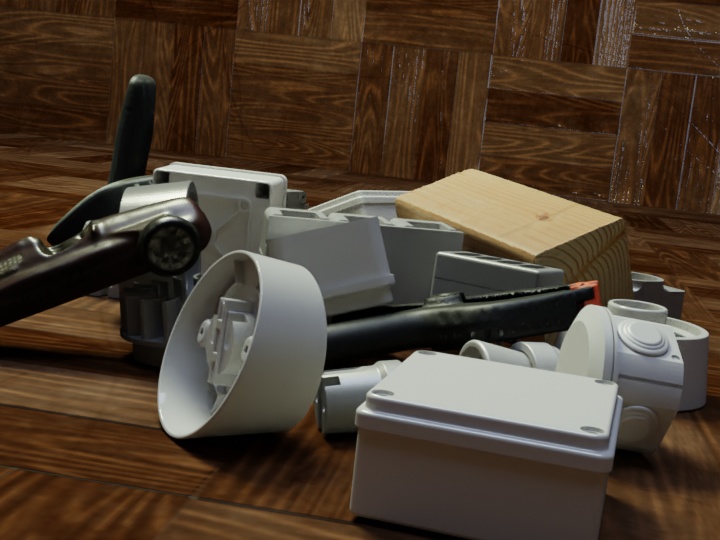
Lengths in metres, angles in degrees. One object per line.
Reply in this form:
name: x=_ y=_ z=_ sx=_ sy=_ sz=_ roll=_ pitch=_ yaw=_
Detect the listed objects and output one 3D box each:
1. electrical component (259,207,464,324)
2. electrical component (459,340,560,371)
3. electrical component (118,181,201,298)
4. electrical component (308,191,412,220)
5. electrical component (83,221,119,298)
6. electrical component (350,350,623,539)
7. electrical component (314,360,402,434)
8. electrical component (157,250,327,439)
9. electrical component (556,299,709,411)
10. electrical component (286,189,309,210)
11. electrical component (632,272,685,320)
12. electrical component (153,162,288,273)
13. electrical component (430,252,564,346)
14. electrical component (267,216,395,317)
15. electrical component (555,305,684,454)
electrical component: x=-0.003 y=0.003 z=0.843 sx=0.150 sy=0.089 sz=0.061 roll=5 pitch=9 yaw=-10
electrical component: x=0.092 y=0.065 z=0.655 sx=0.055 sy=0.045 sz=0.045 roll=3 pitch=9 yaw=-22
electrical component: x=-0.155 y=-0.013 z=0.804 sx=0.060 sy=0.108 sz=0.108 roll=0 pitch=9 yaw=-2
electrical component: x=0.000 y=-0.045 z=1.159 sx=0.109 sy=0.056 sz=0.109 roll=-17 pitch=-8 yaw=39
electrical component: x=-0.205 y=-0.010 z=0.899 sx=0.078 sy=0.057 sz=0.058 roll=6 pitch=9 yaw=2
electrical component: x=0.061 y=0.081 z=0.496 sx=0.109 sy=0.056 sz=0.109 roll=8 pitch=9 yaw=15
electrical component: x=0.001 y=0.070 z=0.585 sx=0.046 sy=0.040 sz=0.040 roll=-3 pitch=11 yaw=-14
electrical component: x=-0.062 y=0.040 z=0.562 sx=0.064 sy=0.099 sz=0.099 roll=8 pitch=7 yaw=-31
electrical component: x=0.189 y=0.054 z=0.748 sx=0.108 sy=0.060 sz=0.108 roll=6 pitch=9 yaw=-1
electrical component: x=-0.087 y=-0.058 z=1.002 sx=0.064 sy=0.042 sz=0.081 roll=14 pitch=12 yaw=28
electrical component: x=0.231 y=0.032 z=0.931 sx=0.089 sy=0.055 sz=0.050 roll=1 pitch=10 yaw=-32
electrical component: x=-0.124 y=-0.033 z=0.937 sx=0.109 sy=0.108 sz=0.056 roll=7 pitch=11 yaw=9
electrical component: x=0.097 y=0.030 z=0.784 sx=0.083 sy=0.075 sz=0.047 roll=12 pitch=7 yaw=31
electrical component: x=-0.022 y=0.001 z=0.744 sx=0.078 sy=0.057 sz=0.113 roll=-12 pitch=1 yaw=-5
electrical component: x=0.142 y=0.062 z=0.602 sx=0.051 sy=0.080 sz=0.080 roll=10 pitch=8 yaw=-5
